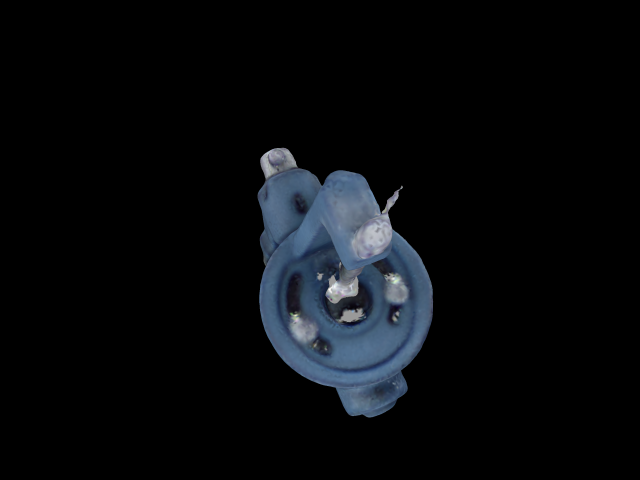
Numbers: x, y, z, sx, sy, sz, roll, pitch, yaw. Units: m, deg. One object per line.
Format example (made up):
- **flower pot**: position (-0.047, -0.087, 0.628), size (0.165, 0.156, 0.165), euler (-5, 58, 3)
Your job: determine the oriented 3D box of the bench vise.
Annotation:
- **bench vise**: position (-0.005, 0.008, 0.396), size (0.122, 0.220, 0.207), euler (-38, 67, -19)
